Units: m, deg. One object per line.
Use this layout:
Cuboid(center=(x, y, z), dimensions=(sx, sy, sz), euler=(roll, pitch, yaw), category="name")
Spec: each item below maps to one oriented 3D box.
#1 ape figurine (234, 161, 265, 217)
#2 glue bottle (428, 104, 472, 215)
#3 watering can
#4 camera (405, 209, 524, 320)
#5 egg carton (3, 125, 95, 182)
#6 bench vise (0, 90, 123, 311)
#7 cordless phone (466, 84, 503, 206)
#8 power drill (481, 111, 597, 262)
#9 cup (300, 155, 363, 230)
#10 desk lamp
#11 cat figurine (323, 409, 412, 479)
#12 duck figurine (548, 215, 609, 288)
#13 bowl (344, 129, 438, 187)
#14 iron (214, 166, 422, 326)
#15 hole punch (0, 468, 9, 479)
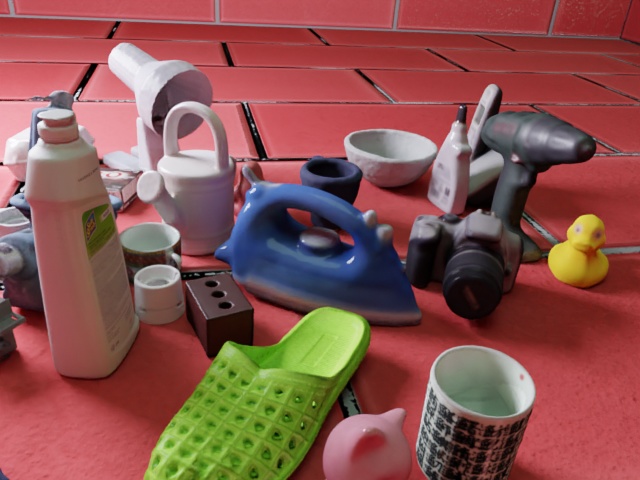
Cuboid(center=(-0.101, -0.076, 0.859), dimensions=(0.078, 0.092, 0.076), euler=(2, 29, -5), category="ape figurine")
Cuboid(center=(0.216, -0.132, 0.921), dimensions=(0.037, 0.173, 0.078), euler=(-8, 31, -21), category="glue bottle")
Cuboid(center=(-0.165, -0.082, 0.756), dimensions=(0.101, 0.194, 0.173), euler=(6, 29, 3), category="watering can")
Cuboid(center=(0.175, 0.025, 0.705), dimensions=(0.143, 0.101, 0.137), euler=(11, 29, 13), category="camera")
Cuboid(center=(-0.455, -0.151, 0.969), dimensions=(0.107, 0.069, 0.150), euler=(5, 29, 2), category="egg carton")
Cuboid(center=(-0.289, -0.042, 0.638), dimensions=(0.121, 0.220, 0.207), euler=(-2, 29, -12), category="bench vise")
Cuboid(center=(0.279, -0.161, 0.970), dimensions=(0.094, 0.185, 0.147), euler=(1, 29, -6), category="cordless phone")
Cuboid(center=(0.286, -0.080, 0.800), dimensions=(0.076, 0.208, 0.229), euler=(-2, 29, -12), category="power drill")
Cuboid(center=(0.009, -0.070, 0.861), dimensions=(0.092, 0.095, 0.117), euler=(-7, 31, -20), category="cup")
Cuboid(center=(-0.276, -0.203, 0.940), dimensions=(0.202, 0.214, 0.118), euler=(24, 35, 32), category="desk lamp")
Cuboid(center=(0.012, 0.169, 0.401), dimensions=(0.128, 0.118, 0.067), euler=(-9, 31, -23), category="cat figurine")
Cuboid(center=(0.361, 0.005, 0.783), dimensions=(0.077, 0.086, 0.105), euler=(18, 32, 24), category="duck figurine")
Cuboid(center=(0.123, -0.139, 1.025), dimensions=(0.167, 0.075, 0.167), euler=(3, 29, -2), category="bowl")
Cuboid(center=(0.006, 0.002, 0.680), dimensions=(0.257, 0.141, 0.119), euler=(16, 31, 20), category="iron")
Cuboid(center=(-0.297, 0.160, 0.403), dimensions=(0.100, 0.091, 0.109), euler=(20, 32, 26), category="hole punch")
